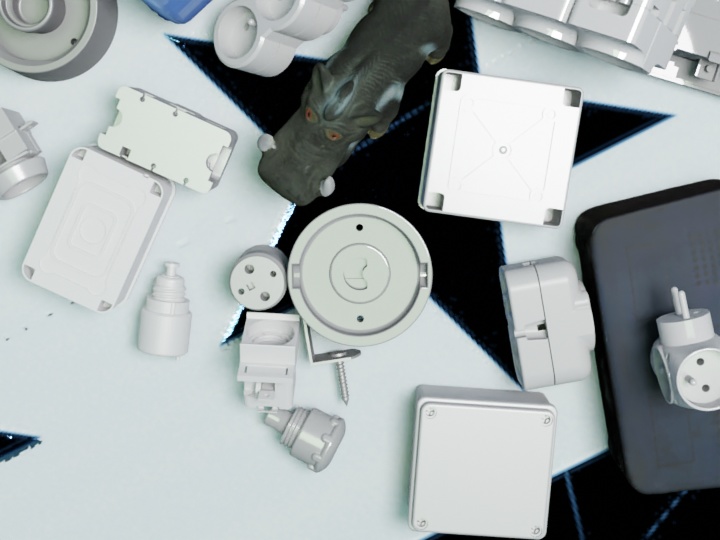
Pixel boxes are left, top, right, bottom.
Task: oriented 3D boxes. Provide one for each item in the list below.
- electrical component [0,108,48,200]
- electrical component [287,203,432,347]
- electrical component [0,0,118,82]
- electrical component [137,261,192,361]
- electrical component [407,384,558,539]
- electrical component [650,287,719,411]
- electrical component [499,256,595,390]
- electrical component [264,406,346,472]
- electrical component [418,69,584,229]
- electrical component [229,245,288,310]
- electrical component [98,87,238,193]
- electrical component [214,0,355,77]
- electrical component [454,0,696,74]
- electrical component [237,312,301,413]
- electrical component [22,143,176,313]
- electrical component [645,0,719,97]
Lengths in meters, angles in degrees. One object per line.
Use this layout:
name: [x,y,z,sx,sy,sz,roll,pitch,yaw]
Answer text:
electrical component: [-0.271,-0.087,0.824,0.066,0.048,0.055,-32,89,4]
electrical component: [0.000,0.000,0.828,0.108,0.060,0.108,0,98,0]
electrical component: [-0.240,-0.195,0.800,0.108,0.060,0.108,0,98,0]
electrical component: [-0.152,0.033,0.843,0.040,0.040,0.078,8,98,-1]
electrical component: [0.095,0.151,0.852,0.109,0.056,0.108,4,98,0]
electrical component: [0.230,0.051,0.754,0.044,0.077,0.079,-13,96,4]
electrical component: [0.147,0.040,0.836,0.059,0.053,0.095,-10,98,2]
electrical component: [-0.045,0.128,0.856,0.062,0.048,0.048,27,98,3]
electrical component: [0.105,-0.092,0.816,0.109,0.056,0.108,8,98,-1]
electrical component: [-0.077,0.006,0.831,0.045,0.055,0.045,0,98,0]
electrical component: [-0.143,-0.099,0.816,0.089,0.055,0.050,24,98,-3]
electrical component: [-0.038,-0.195,0.795,0.138,0.074,0.052,-38,67,29]
electrical component: [0.144,-0.191,0.754,0.150,0.089,0.061,26,100,28]
electrical component: [-0.070,0.072,0.835,0.042,0.081,0.063,4,121,0]
electrical component: [-0.198,-0.033,0.825,0.078,0.057,0.113,25,98,-3]
electrical component: [0.264,-0.174,0.800,0.121,0.063,0.078,16,98,-2]
